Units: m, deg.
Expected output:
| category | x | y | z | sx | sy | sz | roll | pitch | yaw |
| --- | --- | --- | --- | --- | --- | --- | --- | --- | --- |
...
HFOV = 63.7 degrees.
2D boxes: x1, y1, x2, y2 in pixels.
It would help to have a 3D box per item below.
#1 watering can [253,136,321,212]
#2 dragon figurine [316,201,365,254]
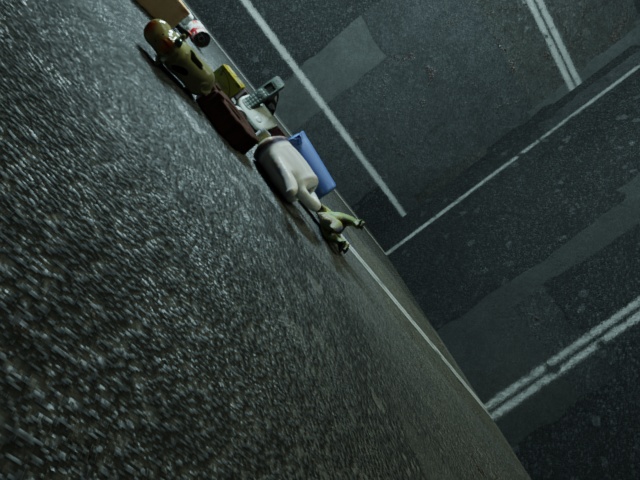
| category | x | y | z | sx | sy | sz | roll | pitch | yaw |
| --- | --- | --- | --- | --- | --- | --- | --- | --- | --- |
| watering can | -0.080 | -0.169 | 1.296 | 0.226 | 0.104 | 0.347 | 53 | 6 | 8 |
| dragon figurine | 0.005 | -0.078 | 1.553 | 0.244 | 0.122 | 0.408 | 37 | 1 | 14 |
